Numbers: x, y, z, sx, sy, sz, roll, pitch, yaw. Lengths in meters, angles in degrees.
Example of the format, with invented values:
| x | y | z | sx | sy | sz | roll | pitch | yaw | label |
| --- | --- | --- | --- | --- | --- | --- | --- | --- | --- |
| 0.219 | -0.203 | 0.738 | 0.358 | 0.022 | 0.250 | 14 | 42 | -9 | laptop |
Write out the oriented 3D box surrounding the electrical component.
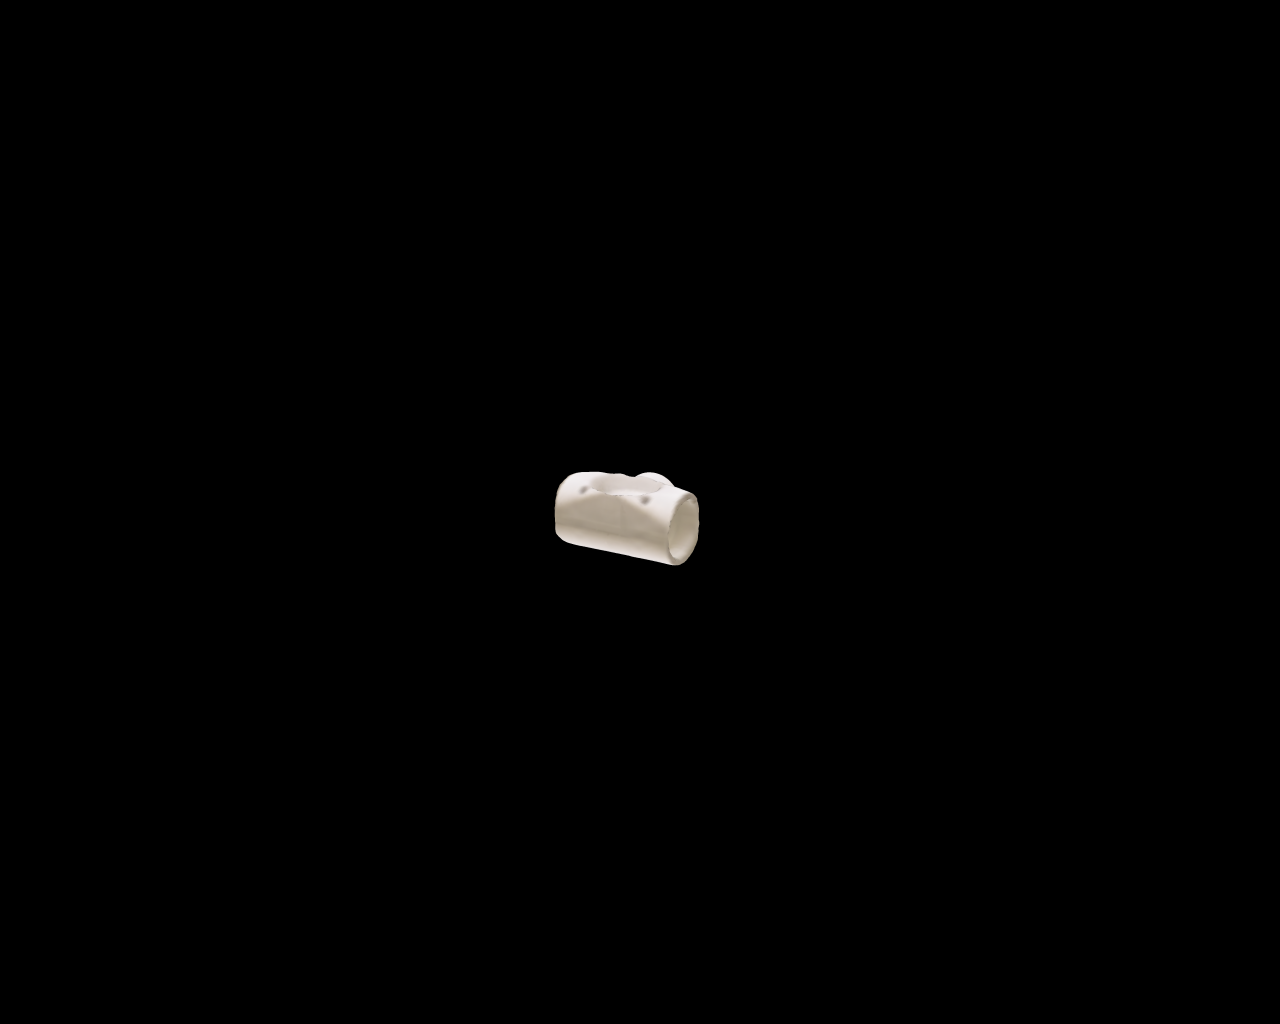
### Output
| x | y | z | sx | sy | sz | roll | pitch | yaw | label |
| --- | --- | --- | --- | --- | --- | --- | --- | --- | --- |
| 0.001 | -0.003 | 0.650 | 0.077 | 0.044 | 0.079 | 11 | 23 | 27 | electrical component |
